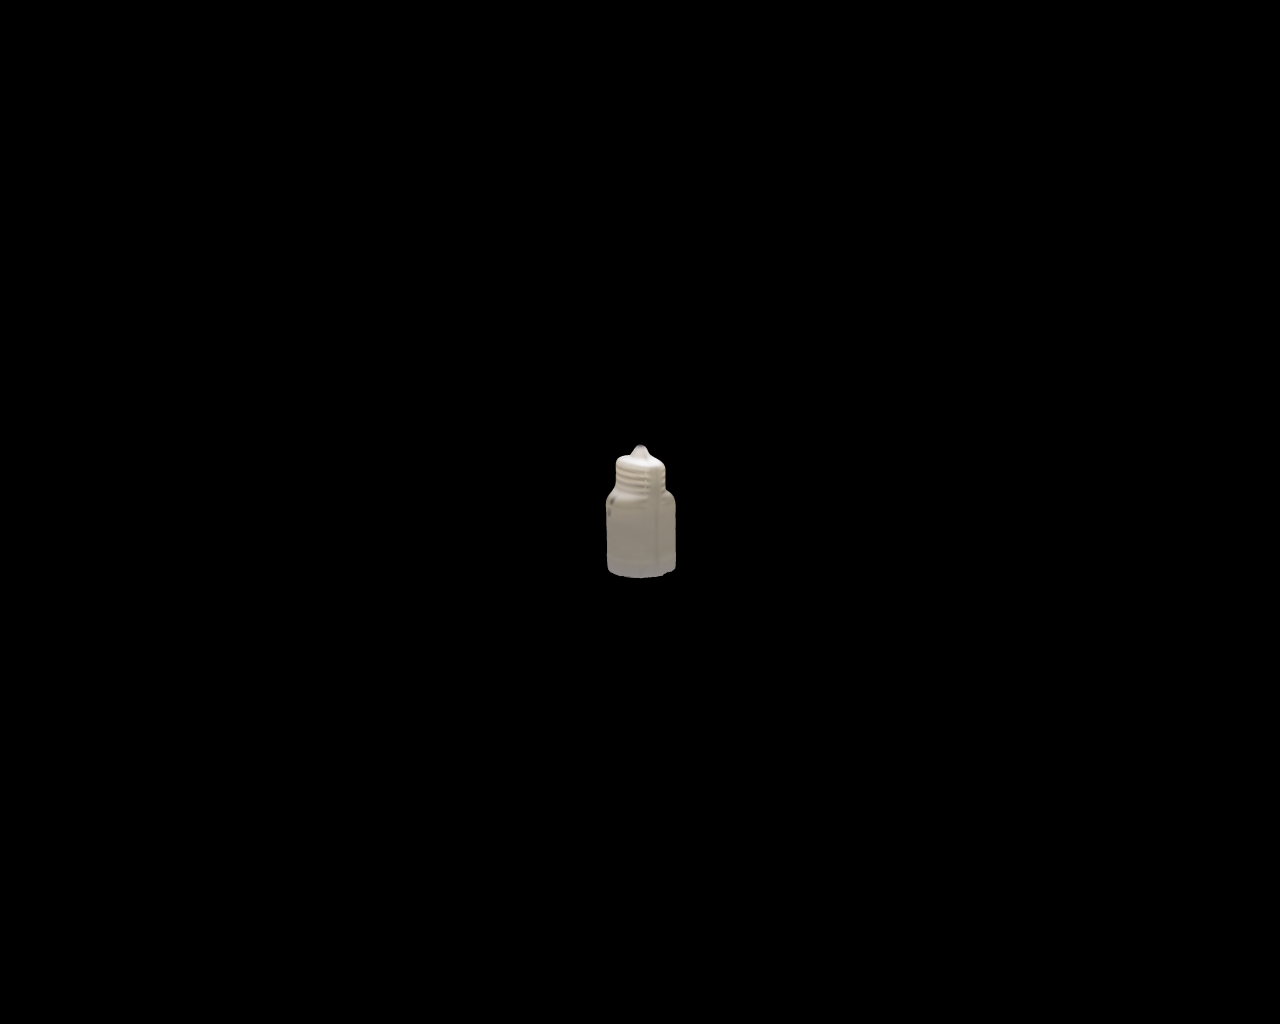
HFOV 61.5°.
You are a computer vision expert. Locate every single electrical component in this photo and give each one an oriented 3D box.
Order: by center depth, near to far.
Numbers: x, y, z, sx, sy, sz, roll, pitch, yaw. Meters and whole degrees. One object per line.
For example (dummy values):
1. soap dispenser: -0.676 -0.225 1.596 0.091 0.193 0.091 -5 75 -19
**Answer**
1. electrical component: 0.001 -0.003 0.650 0.043 0.080 0.043 0 14 0
